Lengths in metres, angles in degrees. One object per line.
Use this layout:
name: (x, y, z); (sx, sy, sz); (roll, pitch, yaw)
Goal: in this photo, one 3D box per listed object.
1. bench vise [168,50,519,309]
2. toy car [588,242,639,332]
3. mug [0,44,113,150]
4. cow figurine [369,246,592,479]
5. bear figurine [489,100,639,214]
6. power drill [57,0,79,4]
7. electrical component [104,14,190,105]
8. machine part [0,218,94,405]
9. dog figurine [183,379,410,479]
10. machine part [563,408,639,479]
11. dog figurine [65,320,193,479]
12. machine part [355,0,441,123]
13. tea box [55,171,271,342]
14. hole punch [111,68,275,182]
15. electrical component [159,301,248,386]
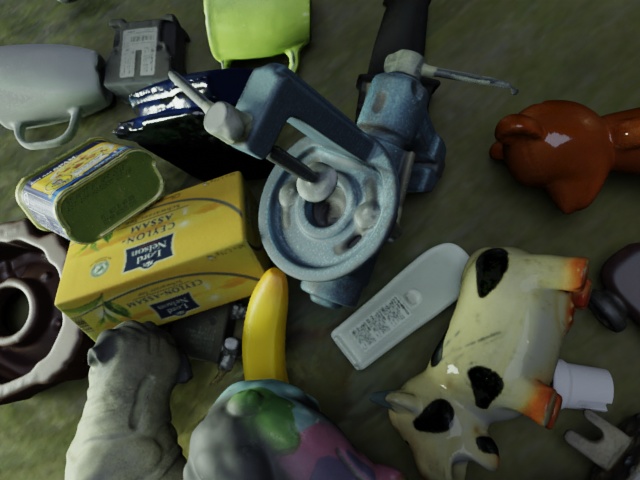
bench vise: (0.015, -0.063, 0.394); (0.129, 0.240, 0.223); (32, 95, 35)
toy car: (0.305, 0.087, 0.417); (0.089, 0.053, 0.202); (-42, 74, 9)
mug: (-0.269, -0.149, 0.544); (0.107, 0.080, 0.109); (-9, 74, -1)
cow figurine: (0.122, 0.097, 0.417); (0.127, 0.085, 0.195); (15, 80, 36)
bear figurine: (0.241, -0.057, 0.422); (0.196, 0.120, 0.132); (-10, 82, 9)
power drill: (-0.160, -0.301, 0.518); (0.232, 0.085, 0.207); (-44, 34, -8)
electrical component: (-0.176, -0.163, 0.547); (0.075, 0.047, 0.119); (2, 79, 10)
machine part: (-0.291, 0.070, 0.521); (0.179, 0.056, 0.179); (-2, 79, 10)
dog figurine: (0.036, 0.179, 0.355); (0.219, 0.108, 0.191); (-11, 102, 27)
machine part: (0.294, 0.206, 0.386); (0.243, 0.079, 0.079); (35, 87, 15)
dog figurine: (-0.127, 0.177, 0.428); (0.172, 0.121, 0.190); (25, 87, -11)
machine part: (0.076, -0.176, 0.512); (0.084, 0.039, 0.138); (4, 83, 19)
tea box: (-0.134, 0.015, 0.478); (0.170, 0.068, 0.098); (-19, 43, 4)
hole punch: (-0.098, -0.114, 0.479); (0.142, 0.115, 0.092); (4, 75, 37)
electrical component: (-0.108, 0.085, 0.491); (0.102, 0.045, 0.078); (16, 85, 12)
